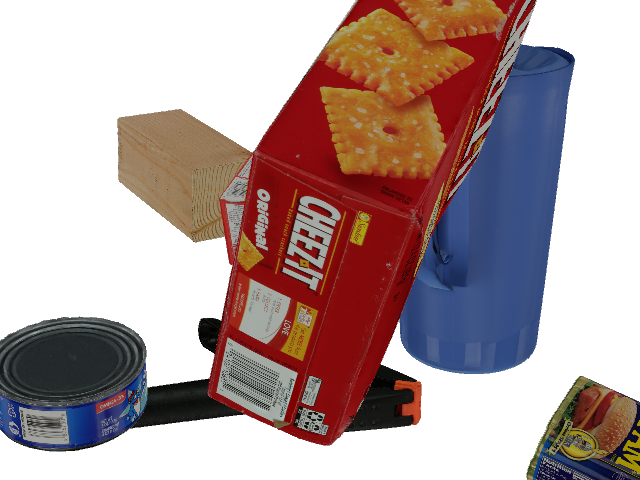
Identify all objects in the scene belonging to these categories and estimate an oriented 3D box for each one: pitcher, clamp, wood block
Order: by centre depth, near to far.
[{"bbox_3d":[-0.029,0.099,0.771,0.210,0.036,0.164,3,19,12],"label":"clamp"},{"bbox_3d":[0.110,-0.023,0.799,0.149,0.243,0.145,-7,22,-16],"label":"pitcher"},{"bbox_3d":[-0.159,-0.082,1.272,0.090,0.090,0.206,-12,28,-31],"label":"wood block"}]

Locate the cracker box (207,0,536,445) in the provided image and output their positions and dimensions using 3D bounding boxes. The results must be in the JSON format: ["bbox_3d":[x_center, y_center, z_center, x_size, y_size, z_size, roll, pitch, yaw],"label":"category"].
[{"bbox_3d":[0.031,-0.036,0.492,0.072,0.213,0.164,24,-42,8],"label":"cracker box"}]

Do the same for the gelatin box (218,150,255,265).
[{"bbox_3d":[-0.060,-0.030,0.980,0.030,0.073,0.089,7,36,17],"label":"gelatin box"}]

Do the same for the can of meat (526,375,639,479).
[{"bbox_3d":[0.212,0.156,0.792,0.084,0.057,0.101,24,41,24],"label":"can of meat"}]

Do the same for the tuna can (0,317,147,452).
[{"bbox_3d":[-0.138,0.078,0.587,0.086,0.034,0.086,1,27,-1],"label":"tuna can"}]
